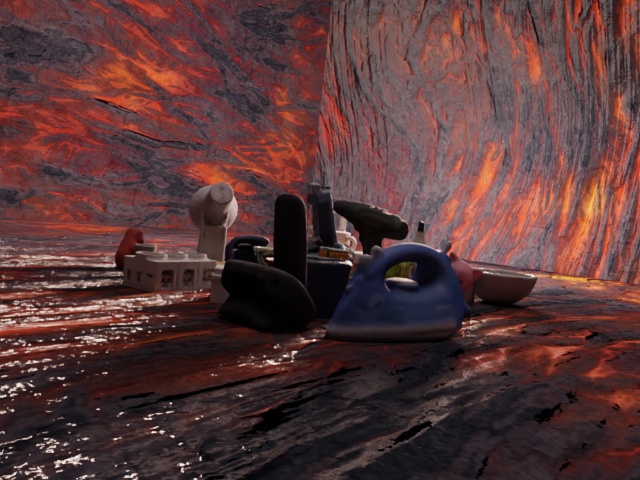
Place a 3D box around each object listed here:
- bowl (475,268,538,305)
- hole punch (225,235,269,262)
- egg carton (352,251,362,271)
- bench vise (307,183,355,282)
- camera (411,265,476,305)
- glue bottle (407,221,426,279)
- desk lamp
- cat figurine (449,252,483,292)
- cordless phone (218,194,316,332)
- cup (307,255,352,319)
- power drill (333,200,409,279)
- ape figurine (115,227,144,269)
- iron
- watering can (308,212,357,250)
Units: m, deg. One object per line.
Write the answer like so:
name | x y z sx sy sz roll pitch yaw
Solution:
bowl | 0.420 0.111 1.345 0.167 0.075 0.167 6 2 0
hole punch | -0.202 0.028 1.535 0.109 0.091 0.100 4 3 -33
egg carton | 0.130 0.072 1.600 0.107 0.069 0.149 4 3 -33
bench vise | -0.001 0.003 1.119 0.121 0.220 0.208 7 3 14
camera | 0.280 0.084 1.316 0.143 0.101 0.137 6 3 7
glue bottle | 0.261 0.036 1.536 0.077 0.173 0.037 7 3 29
desk lamp | -0.253 -0.032 1.383 0.118 0.213 0.203 5 3 -18
cat figurine | 0.254 0.080 1.141 0.067 0.118 0.127 4 3 -42
cordless phone | -0.070 0.026 0.808 0.147 0.185 0.094 8 3 40
cup | -0.005 0.074 0.907 0.092 0.095 0.117 5 3 -26
power drill | 0.117 0.005 1.492 0.228 0.208 0.076 8 3 36
ape figurine | -0.408 0.018 1.252 0.076 0.092 0.077 4 3 -42
iron | 0.113 0.067 0.830 0.259 0.141 0.118 4 3 -42
watering can | 0.036 -0.008 1.763 0.172 0.194 0.101 7 3 16
